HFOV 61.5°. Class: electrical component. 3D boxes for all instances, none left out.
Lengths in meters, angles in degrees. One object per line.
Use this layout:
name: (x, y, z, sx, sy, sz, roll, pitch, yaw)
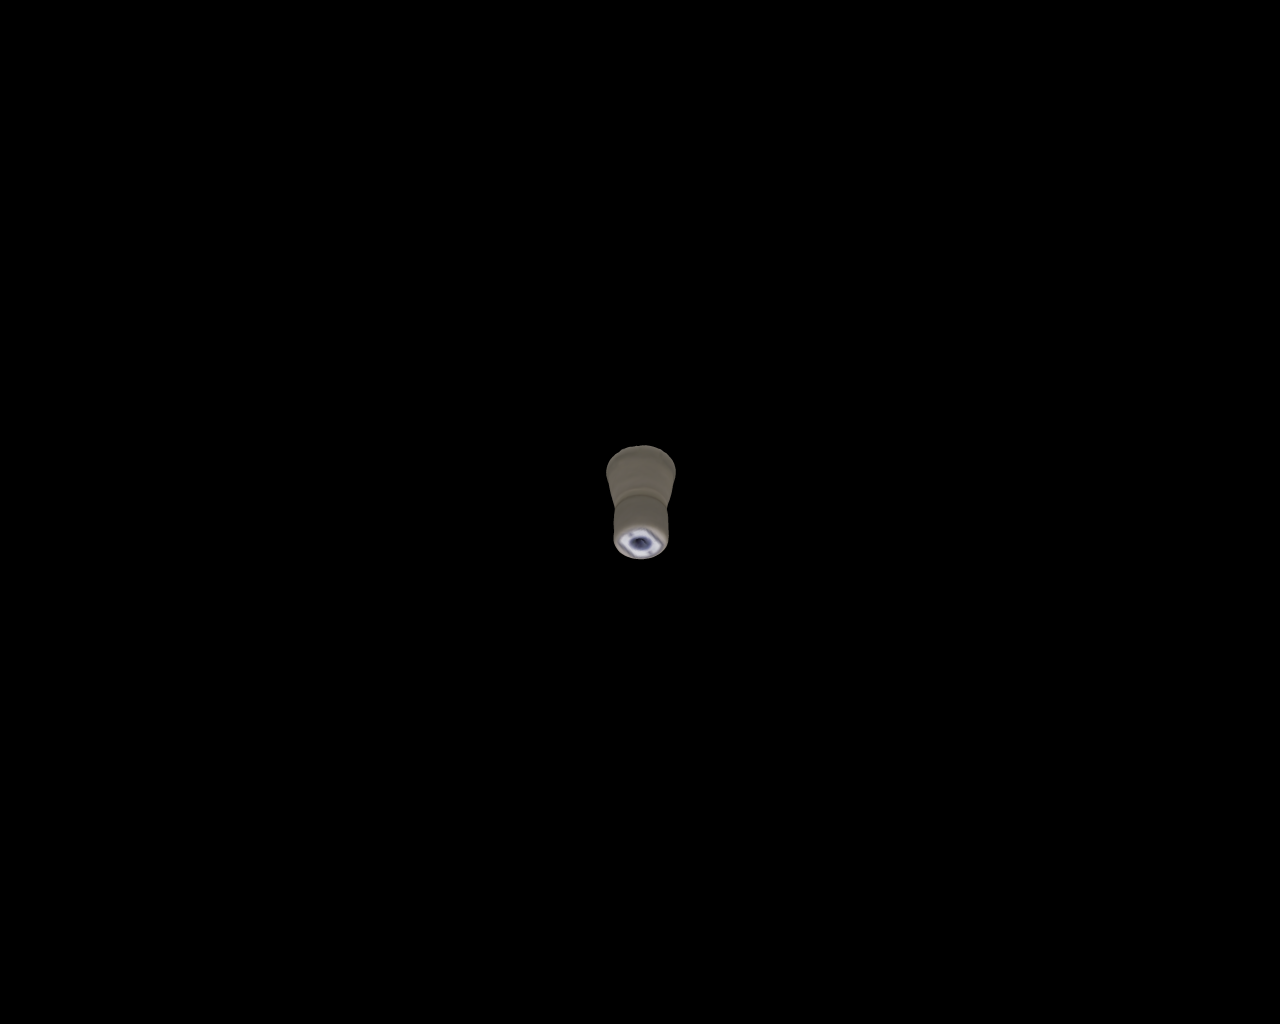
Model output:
electrical component: (0.001, -0.003, 0.650, 0.044, 0.065, 0.044, 0, -43, 0)
